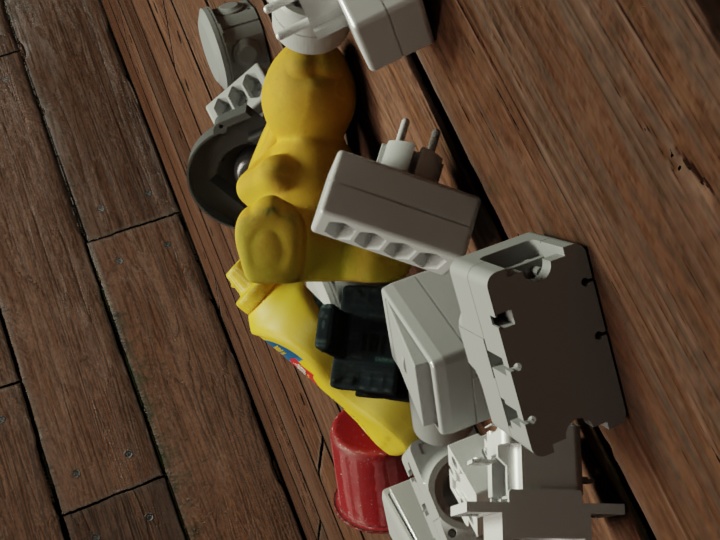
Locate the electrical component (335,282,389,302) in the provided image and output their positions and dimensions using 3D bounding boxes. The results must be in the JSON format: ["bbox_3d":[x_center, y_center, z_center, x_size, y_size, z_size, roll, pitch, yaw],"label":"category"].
[{"bbox_3d":[0.000,0.000,0.848,0.043,0.043,0.081,-127,21,-56],"label":"electrical component"}]

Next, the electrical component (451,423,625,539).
[{"bbox_3d":[0.090,0.111,0.556,0.042,0.081,0.063,115,156,-73],"label":"electrical component"}]

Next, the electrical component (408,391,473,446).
[{"bbox_3d":[0.054,0.076,0.726,0.043,0.043,0.081,-122,17,-47],"label":"electrical component"}]

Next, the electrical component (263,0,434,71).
[{"bbox_3d":[-0.014,-0.147,0.572,0.083,0.076,0.047,66,-176,22],"label":"electrical component"}]

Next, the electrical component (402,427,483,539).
[{"bbox_3d":[0.071,0.159,0.763,0.055,0.050,0.089,105,143,-71],"label":"electrical component"}]

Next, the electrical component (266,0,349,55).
[{"bbox_3d":[-0.049,-0.201,0.724,0.073,0.052,0.138,98,150,-66],"label":"electrical component"}]

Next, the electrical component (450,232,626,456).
[{"bbox_3d":[0.082,0.032,0.509,0.056,0.050,0.089,-152,44,-72],"label":"electrical component"}]

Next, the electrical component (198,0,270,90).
[{"bbox_3d":[-0.122,-0.218,1.036,0.080,0.051,0.080,161,90,-78],"label":"electrical component"}]

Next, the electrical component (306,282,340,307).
[{"bbox_3d":[-0.012,0.026,0.926,0.080,0.051,0.080,161,90,-78],"label":"electrical component"}]

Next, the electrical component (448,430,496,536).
[{"bbox_3d":[0.084,0.117,0.621,0.066,0.055,0.048,82,163,-45],"label":"electrical component"}]

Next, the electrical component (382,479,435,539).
[{"bbox_3d":[0.064,0.208,0.846,0.096,0.062,0.061,-125,20,-53],"label":"electrical component"}]

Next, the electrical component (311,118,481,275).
[{"bbox_3d":[0.025,-0.048,0.606,0.047,0.083,0.075,128,159,-76],"label":"electrical component"}]

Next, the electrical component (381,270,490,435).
[{"bbox_3d":[0.049,0.043,0.651,0.096,0.061,0.061,-123,18,-50],"label":"electrical component"}]

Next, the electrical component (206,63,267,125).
[{"bbox_3d":[-0.091,-0.140,1.008,0.077,0.066,0.047,40,-165,-48],"label":"electrical component"}]
